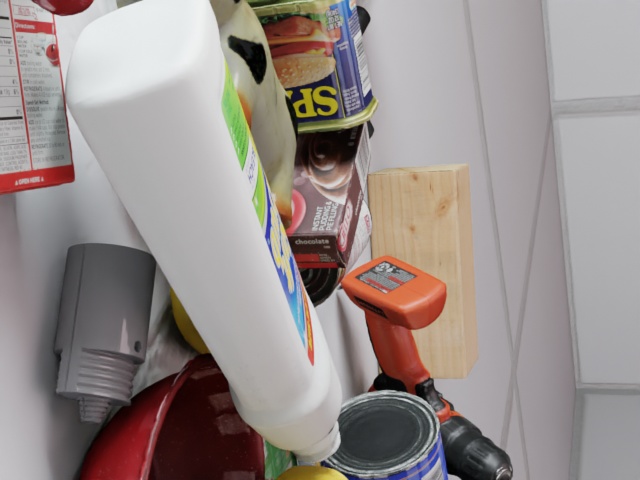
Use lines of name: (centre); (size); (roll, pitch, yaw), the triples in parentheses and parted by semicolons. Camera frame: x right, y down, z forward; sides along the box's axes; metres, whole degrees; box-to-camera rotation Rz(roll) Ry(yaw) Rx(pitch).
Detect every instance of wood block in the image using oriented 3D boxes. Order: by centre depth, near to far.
wood block: (0.106, 0.030, 1.083); (0.090, 0.090, 0.206); (-24, 111, -71)

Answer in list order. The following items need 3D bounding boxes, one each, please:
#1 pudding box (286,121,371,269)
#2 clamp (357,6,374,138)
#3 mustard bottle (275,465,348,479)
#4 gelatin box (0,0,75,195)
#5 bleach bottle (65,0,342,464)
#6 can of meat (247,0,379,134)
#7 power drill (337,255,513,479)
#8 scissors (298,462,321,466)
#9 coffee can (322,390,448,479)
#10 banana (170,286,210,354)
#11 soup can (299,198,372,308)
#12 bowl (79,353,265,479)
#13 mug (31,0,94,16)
pudding box: (-0.018, -0.032, 0.703); (0.113, 0.090, 0.039); (-74, 157, -43)
clamp: (0.013, -0.132, 0.891); (0.171, 0.039, 0.120); (-33, 114, -65)
mustard bottle: (-0.011, 0.176, 0.580); (0.191, 0.058, 0.096); (-10, 99, -73)
gelatin box: (-0.136, -0.063, 0.437); (0.073, 0.030, 0.089); (-25, 109, -70)
bleach bottle: (-0.041, 0.011, 0.528); (0.102, 0.068, 0.251); (-98, 169, -56)
can of meat: (-0.020, -0.116, 0.687); (0.057, 0.102, 0.084); (-60, 142, -59)
power drill: (0.089, 0.117, 0.933); (0.057, 0.185, 0.187); (-27, 119, -25)
scissors: (-0.003, 0.195, 0.849); (0.202, 0.016, 0.096); (82, 2, -54)
coffee can: (0.060, 0.214, 0.905); (0.102, 0.103, 0.140); (-65, 149, -53)
banana: (-0.049, 0.045, 0.656); (0.069, 0.037, 0.197); (-45, 153, -8)
soup can: (-0.005, 0.001, 0.776); (0.102, 0.069, 0.068); (-49, 135, -64)
bowl: (-0.081, 0.139, 0.553); (0.162, 0.055, 0.162); (-1, 90, -72)
mug: (-0.116, -0.135, 0.394); (0.117, 0.093, 0.081); (59, 13, 5)
